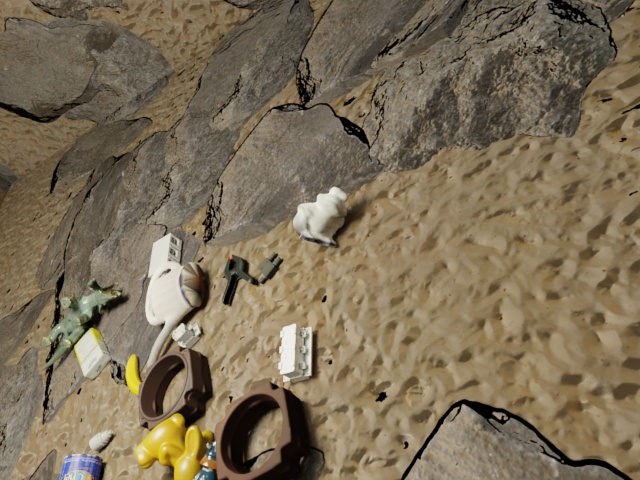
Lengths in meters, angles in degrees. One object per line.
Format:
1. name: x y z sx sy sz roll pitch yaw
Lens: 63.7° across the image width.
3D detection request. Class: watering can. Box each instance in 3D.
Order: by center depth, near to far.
1. watering can: -0.455 0.208 1.597 0.222 0.356 0.102 -27 -37 22

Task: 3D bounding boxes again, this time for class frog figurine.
1. frog figurine: 0.004 -0.070 1.390 0.137 0.160 0.123 17 -1 -14
